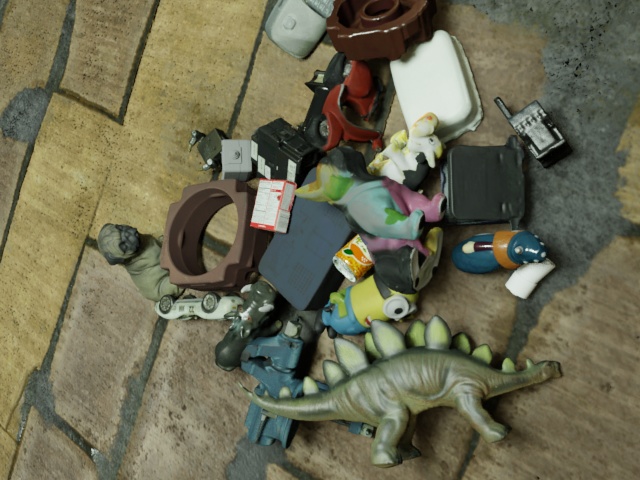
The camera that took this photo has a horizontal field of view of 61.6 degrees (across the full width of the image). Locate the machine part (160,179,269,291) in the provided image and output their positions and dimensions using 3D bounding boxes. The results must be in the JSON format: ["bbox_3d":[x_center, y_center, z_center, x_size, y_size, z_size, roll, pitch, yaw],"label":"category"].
[{"bbox_3d":[-0.197,-0.006,1.019,0.201,0.087,0.201,-6,73,30],"label":"machine part"}]

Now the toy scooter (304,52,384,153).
[{"bbox_3d":[0.059,-0.217,0.896,0.075,0.135,0.184,-17,52,67],"label":"toy scooter"}]

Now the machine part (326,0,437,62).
[{"bbox_3d":[0.098,-0.351,0.845,0.179,0.056,0.179,-12,51,15],"label":"machine part"}]

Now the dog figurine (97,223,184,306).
[{"bbox_3d":[-0.364,0.057,1.073,0.121,0.190,0.172,-7,84,31],"label":"dog figurine"}]

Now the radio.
[{"bbox_3d":[-0.002,-0.003,0.929,0.131,0.073,0.229,36,103,29],"label":"radio"}]

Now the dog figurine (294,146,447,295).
[{"bbox_3d":[0.069,-0.034,0.796,0.219,0.108,0.191,23,129,32],"label":"dog figurine"}]

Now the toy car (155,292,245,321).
[{"bbox_3d":[-0.236,0.132,1.056,0.202,0.073,0.056,-6,82,30],"label":"toy car"}]

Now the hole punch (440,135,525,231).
[{"bbox_3d":[0.235,-0.077,0.794,0.116,0.092,0.142,1,82,-3],"label":"hole punch"}]

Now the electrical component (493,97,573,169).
[{"bbox_3d":[0.300,-0.163,0.760,0.048,0.074,0.119,-35,66,24],"label":"electrical component"}]

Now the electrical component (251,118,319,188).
[{"bbox_3d":[-0.066,-0.146,0.956,0.134,0.058,0.114,39,141,24],"label":"electrical component"}]

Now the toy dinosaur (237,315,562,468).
[{"bbox_3d":[0.106,0.219,0.782,0.472,0.105,0.198,-15,67,7],"label":"toy dinosaur"}]

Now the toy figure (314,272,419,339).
[{"bbox_3d":[0.074,0.102,0.870,0.180,0.082,0.089,-23,77,30],"label":"toy figure"}]

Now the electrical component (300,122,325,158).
[{"bbox_3d":[-0.024,-0.185,0.986,0.094,0.021,0.063,24,98,31],"label":"electrical component"}]

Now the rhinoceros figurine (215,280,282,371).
[{"bbox_3d":[-0.133,0.153,0.972,0.073,0.112,0.190,46,117,28],"label":"rhinoceros figurine"}]

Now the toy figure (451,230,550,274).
[{"bbox_3d":[0.250,0.015,0.750,0.154,0.064,0.057,-17,82,59],"label":"toy figure"}]

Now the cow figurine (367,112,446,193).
[{"bbox_3d":[0.139,-0.117,0.822,0.098,0.068,0.167,45,142,-3],"label":"cow figurine"}]

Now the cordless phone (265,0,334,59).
[{"bbox_3d":[0.008,-0.376,0.959,0.184,0.089,0.146,39,106,8],"label":"cordless phone"}]

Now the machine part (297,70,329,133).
[{"bbox_3d":[0.003,-0.242,0.955,0.084,0.039,0.139,12,74,21],"label":"machine part"}]

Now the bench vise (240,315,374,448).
[{"bbox_3d":[-0.019,0.255,0.897,0.241,0.129,0.223,18,86,11],"label":"bench vise"}]

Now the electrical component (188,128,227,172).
[{"bbox_3d":[-0.224,-0.183,1.093,0.078,0.045,0.102,-34,70,26],"label":"electrical component"}]
